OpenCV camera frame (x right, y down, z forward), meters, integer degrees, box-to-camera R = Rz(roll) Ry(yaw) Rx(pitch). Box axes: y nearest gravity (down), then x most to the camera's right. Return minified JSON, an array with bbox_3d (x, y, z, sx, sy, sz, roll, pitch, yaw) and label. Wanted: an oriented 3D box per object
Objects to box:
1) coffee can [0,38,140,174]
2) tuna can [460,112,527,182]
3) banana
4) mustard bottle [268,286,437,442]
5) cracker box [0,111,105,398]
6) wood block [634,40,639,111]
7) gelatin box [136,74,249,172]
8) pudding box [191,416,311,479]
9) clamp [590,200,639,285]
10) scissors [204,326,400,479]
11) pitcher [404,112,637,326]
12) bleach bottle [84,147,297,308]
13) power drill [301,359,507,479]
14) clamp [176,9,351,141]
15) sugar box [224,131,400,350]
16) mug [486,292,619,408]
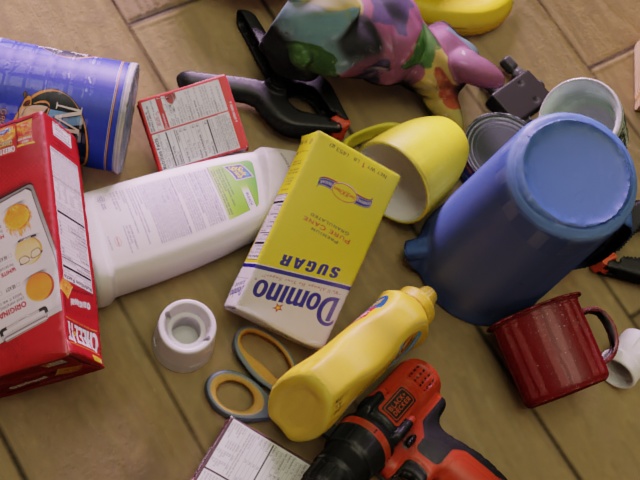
[{"bbox_3d":[-0.242,-0.122,0.966,0.140,0.103,0.103,10,65,-7],"label":"coffee can"},{"bbox_3d":[0.180,-0.083,1.074,0.086,0.034,0.086,4,66,-10],"label":"tuna can"},{"bbox_3d":[0.125,-0.250,1.133,0.197,0.037,0.069,-1,62,-17],"label":"banana"},{"bbox_3d":[0.041,0.094,0.927,0.058,0.096,0.191,47,51,10],"label":"mustard bottle"},{"bbox_3d":[-0.273,0.021,0.882,0.164,0.072,0.214,-17,69,13],"label":"cracker box"},{"bbox_3d":[0.453,-0.175,1.140,0.206,0.091,0.090,11,65,-7],"label":"wood block"},{"bbox_3d":[-0.120,-0.107,1.006,0.089,0.030,0.073,-18,89,-5],"label":"gelatin box"},{"bbox_3d":[-0.051,0.215,0.892,0.113,0.039,0.090,32,61,0],"label":"pudding box"},{"bbox_3d":[0.371,0.002,1.074,0.209,0.036,0.164,-25,74,-18],"label":"clamp"},{"bbox_3d":[-0.021,0.164,0.932,0.096,0.016,0.202,-33,76,-25],"label":"scissors"},{"bbox_3d":[0.187,-0.016,0.929,0.149,0.243,0.145,-42,84,-19],"label":"pitcher"},{"bbox_3d":[-0.099,-0.023,0.975,0.250,0.068,0.102,-17,71,-20],"label":"bleach bottle"},{"bbox_3d":[0.092,0.209,0.894,0.188,0.057,0.184,44,49,6],"label":"power drill"},{"bbox_3d":[-0.053,-0.146,1.051,0.171,0.039,0.120,40,66,12],"label":"clamp"},{"bbox_3d":[-0.006,0.001,0.955,0.093,0.048,0.176,27,78,-18],"label":"sugar box"},{"bbox_3d":[0.220,0.099,0.973,0.117,0.093,0.081,-16,75,-20],"label":"mug"}]
